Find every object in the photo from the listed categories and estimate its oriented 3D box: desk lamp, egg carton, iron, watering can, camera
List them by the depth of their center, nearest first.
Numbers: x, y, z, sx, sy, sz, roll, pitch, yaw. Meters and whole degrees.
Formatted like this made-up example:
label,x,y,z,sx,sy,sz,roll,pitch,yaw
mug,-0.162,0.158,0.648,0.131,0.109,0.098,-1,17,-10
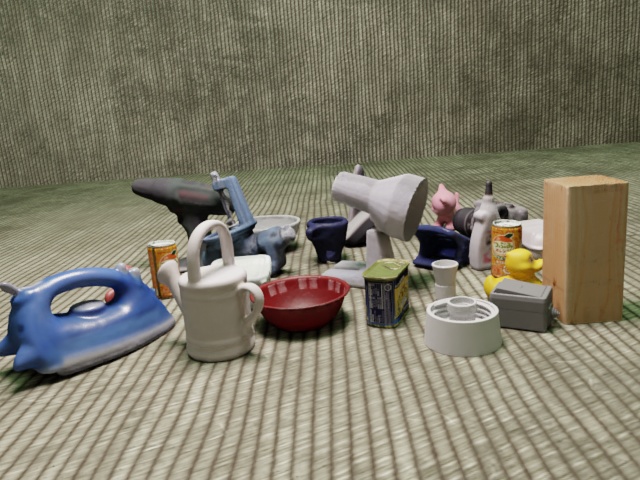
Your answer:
label,x,y,z,sx,sy,sz,roll,pitch,yaw
watering can,-0.161,0.067,0.829,0.172,0.194,0.101,-2,14,8
iron,-0.341,0.101,0.858,0.118,0.141,0.259,10,19,44
desk lamp,0.101,-0.022,1.073,0.202,0.214,0.118,3,16,27
egg carton,0.444,0.003,1.172,0.107,0.069,0.150,-8,14,-16
camera,0.387,-0.049,1.334,0.143,0.101,0.136,-12,16,-28

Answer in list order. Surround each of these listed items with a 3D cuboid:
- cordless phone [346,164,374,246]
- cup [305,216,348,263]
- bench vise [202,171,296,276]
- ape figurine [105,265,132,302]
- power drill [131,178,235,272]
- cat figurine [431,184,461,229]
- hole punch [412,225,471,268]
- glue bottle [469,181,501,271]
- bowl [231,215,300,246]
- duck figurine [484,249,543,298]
label,x,y,z,sx,sy,sz,roll,pitch,yaw
cordless phone,0.093,-0.087,1.398,0.094,0.185,0.147,-5,14,-4
cup,0.011,0.004,1.242,0.091,0.095,0.118,6,17,35
bench vise,-0.153,-0.038,1.201,0.207,0.220,0.121,-4,14,1
ape figurine,-0.341,0.089,1.011,0.076,0.092,0.077,-16,18,-38
power drill,-0.295,-0.036,1.263,0.229,0.208,0.075,-3,14,7
cat figurine,0.329,-0.088,1.476,0.067,0.118,0.128,7,18,39
hole punch,0.249,0.006,1.172,0.108,0.091,0.101,9,19,43
glue bottle,0.329,-0.030,1.122,0.078,0.173,0.037,-11,15,-26
bowl,-0.127,-0.010,1.385,0.167,0.075,0.167,-4,14,1
duck figurine,0.325,0.057,0.951,0.104,0.086,0.077,-4,14,1
